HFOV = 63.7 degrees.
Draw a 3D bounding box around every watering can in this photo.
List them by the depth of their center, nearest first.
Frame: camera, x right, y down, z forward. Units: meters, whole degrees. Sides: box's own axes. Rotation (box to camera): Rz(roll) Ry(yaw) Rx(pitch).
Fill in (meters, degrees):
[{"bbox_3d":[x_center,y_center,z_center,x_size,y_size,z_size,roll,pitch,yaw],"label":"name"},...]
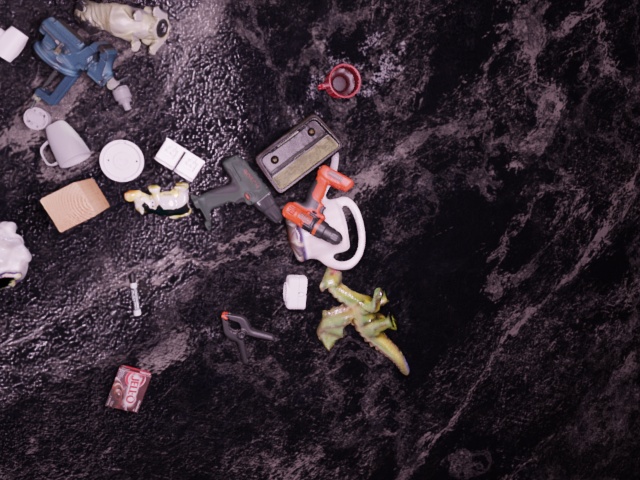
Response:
[{"bbox_3d":[0.005,-0.075,1.492,0.225,0.103,0.349,-14,85,-9],"label":"watering can"}]

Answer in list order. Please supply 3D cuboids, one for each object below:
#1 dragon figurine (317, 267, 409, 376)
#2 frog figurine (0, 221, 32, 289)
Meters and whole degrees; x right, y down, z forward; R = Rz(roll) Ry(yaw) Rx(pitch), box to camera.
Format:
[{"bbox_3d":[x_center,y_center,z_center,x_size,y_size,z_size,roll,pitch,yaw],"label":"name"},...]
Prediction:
[{"bbox_3d":[0.112,0.264,1.573,0.242,0.123,0.407,-17,99,6],"label":"dragon figurine"},{"bbox_3d":[-0.815,0.038,1.312,0.137,0.120,0.162,-11,64,-4],"label":"frog figurine"}]
